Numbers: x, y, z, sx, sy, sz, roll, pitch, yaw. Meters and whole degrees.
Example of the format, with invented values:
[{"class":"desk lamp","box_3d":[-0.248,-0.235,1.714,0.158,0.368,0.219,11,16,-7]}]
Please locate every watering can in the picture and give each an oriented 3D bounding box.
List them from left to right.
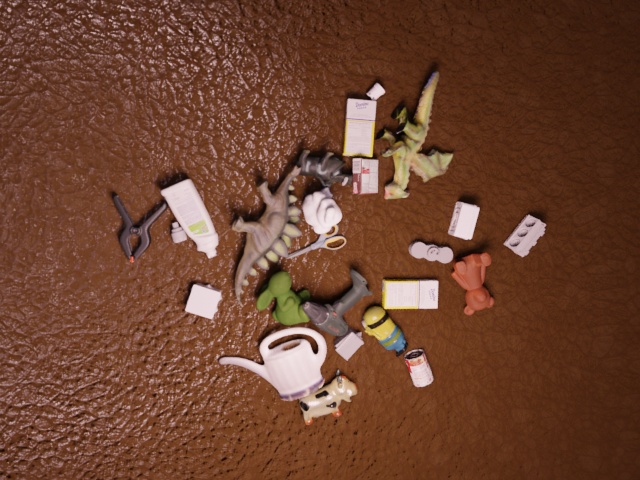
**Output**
[{"class":"watering can","box_3d":[-0.130,0.404,1.633,0.346,0.105,0.223,-21,96,11]}]

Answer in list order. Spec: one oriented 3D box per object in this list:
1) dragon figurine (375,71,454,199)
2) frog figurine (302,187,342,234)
[{"class":"dragon figurine","box_3d":[0.322,-0.304,1.636,0.240,0.123,0.410,38,92,-23]},{"class":"frog figurine","box_3d":[0.005,-0.079,1.569,0.123,0.162,0.135,4,116,0]}]
